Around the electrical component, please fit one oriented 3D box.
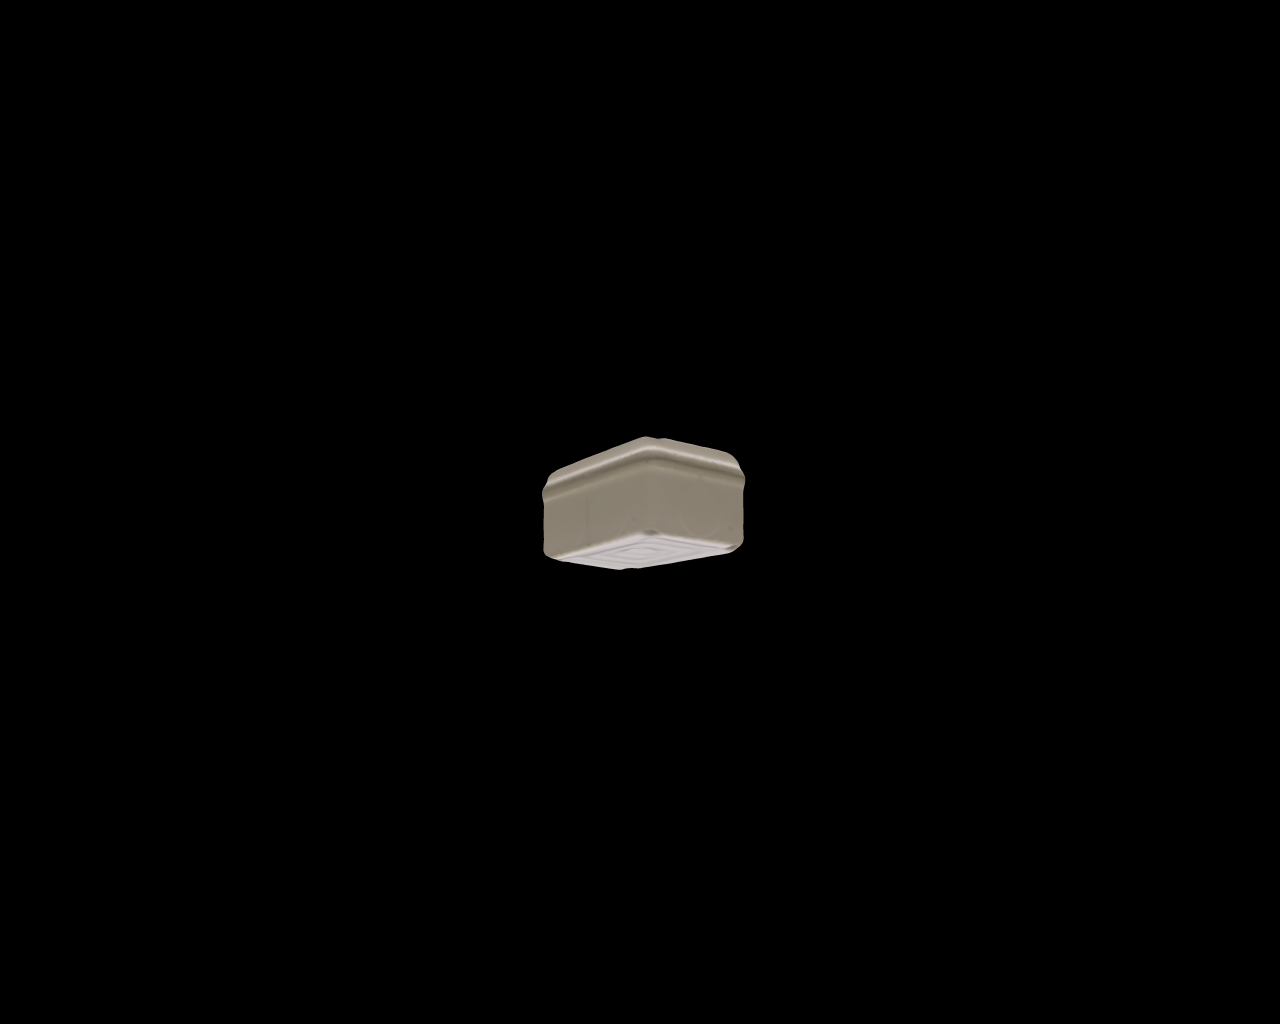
[{"bbox_3d":[0.001,-0.003,0.650,0.078,0.057,0.113,11,-17,-38],"label":"electrical component"}]
